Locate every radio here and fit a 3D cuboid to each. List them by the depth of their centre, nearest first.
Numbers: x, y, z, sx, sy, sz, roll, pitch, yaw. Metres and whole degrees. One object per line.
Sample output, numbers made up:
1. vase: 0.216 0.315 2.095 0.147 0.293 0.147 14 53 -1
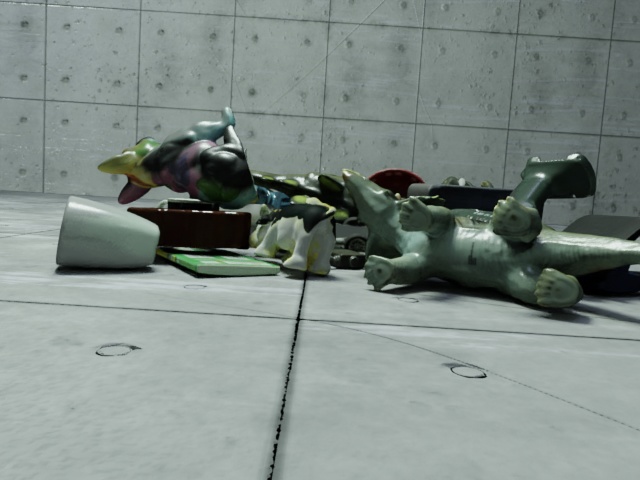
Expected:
1. radio: 0.261 -0.025 0.906 0.229 0.131 0.073 2 5 -19

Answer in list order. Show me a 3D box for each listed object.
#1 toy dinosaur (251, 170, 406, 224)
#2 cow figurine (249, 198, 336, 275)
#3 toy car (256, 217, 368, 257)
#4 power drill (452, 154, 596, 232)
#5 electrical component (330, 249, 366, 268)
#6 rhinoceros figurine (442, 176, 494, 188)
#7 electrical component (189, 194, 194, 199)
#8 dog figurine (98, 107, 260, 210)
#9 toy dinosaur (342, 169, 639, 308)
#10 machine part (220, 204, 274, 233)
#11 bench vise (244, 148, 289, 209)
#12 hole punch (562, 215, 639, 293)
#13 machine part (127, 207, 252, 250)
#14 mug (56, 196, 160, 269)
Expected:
1. toy dinosaur: 0.023 -0.075 0.986 0.472 0.105 0.198 11 1 2
2. cow figurine: -0.042 -0.014 0.722 0.068 0.098 0.168 15 1 -35
3. toy car: -0.002 -0.003 0.855 0.202 0.056 0.073 4 27 -3
4. power drill: 0.304 -0.036 0.753 0.207 0.085 0.232 -45 27 -24
5. electrical component: 0.037 0.027 0.780 0.094 0.021 0.063 2 6 -26
6. rhinoceros figurine: 0.306 -0.054 1.014 0.190 0.073 0.112 34 38 -7
7. electrical component: -0.202 -0.083 1.059 0.075 0.047 0.119 -2 8 -41
8. dog figurine: -0.216 -0.101 0.815 0.219 0.108 0.192 -19 49 -2
9. toy dinosaur: 0.194 0.010 0.627 0.405 0.131 0.192 13 10 27
10. machine part: -0.169 -0.030 0.977 0.243 0.079 0.079 2 5 -6
11. bench vise: -0.068 -0.083 1.163 0.241 0.129 0.223 0 -32 26
12. hole punch: 0.365 0.032 0.709 0.116 0.092 0.142 -30 18 -16
13. machine part: -0.184 -0.017 0.766 0.179 0.056 0.179 4 2 0
14. mug: -0.252 -0.002 0.646 0.107 0.080 0.110 12 -2 -19
